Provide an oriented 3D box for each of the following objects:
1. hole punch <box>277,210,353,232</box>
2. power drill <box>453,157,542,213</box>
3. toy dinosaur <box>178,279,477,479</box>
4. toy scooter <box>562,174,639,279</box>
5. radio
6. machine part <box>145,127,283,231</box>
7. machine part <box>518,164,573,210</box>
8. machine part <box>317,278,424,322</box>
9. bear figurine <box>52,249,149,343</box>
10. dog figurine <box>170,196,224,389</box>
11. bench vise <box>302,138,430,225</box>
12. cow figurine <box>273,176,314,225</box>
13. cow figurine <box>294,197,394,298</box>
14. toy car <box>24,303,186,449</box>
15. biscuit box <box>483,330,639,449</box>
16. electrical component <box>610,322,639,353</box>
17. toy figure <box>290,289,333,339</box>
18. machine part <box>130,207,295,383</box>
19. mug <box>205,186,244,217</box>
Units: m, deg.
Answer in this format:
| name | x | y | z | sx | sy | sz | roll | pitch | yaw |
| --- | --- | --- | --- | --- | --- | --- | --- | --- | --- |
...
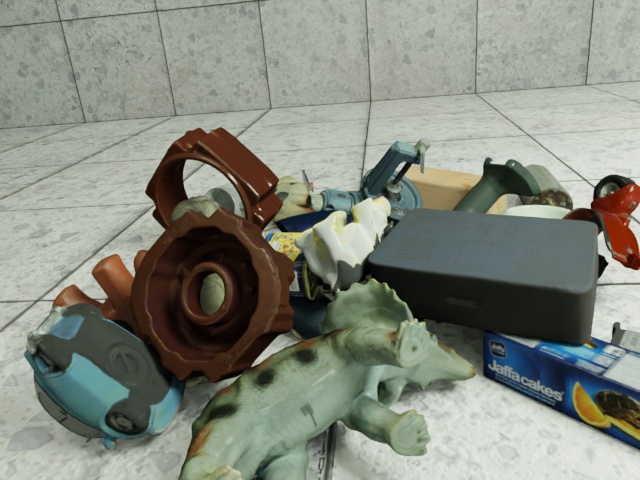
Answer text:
| name | x | y | z | sx | sy | sz | roll | pitch | yaw |
| --- | --- | --- | --- | --- | --- | --- | --- | --- | --- |
| hole punch | -0.002 | -0.003 | 0.838 | 0.142 | 0.092 | 0.116 | -8 | -2 | -18 |
| power drill | 0.234 | -0.027 | 0.820 | 0.207 | 0.086 | 0.232 | -49 | 17 | 1 |
| toy dinosaur | -0.027 | 0.155 | 0.483 | 0.405 | 0.131 | 0.192 | -24 | 10 | -22 |
| toy scooter | 0.359 | 0.012 | 0.707 | 0.075 | 0.183 | 0.135 | 20 | 38 | -20 |
| radio | 0.182 | 0.030 | 0.598 | 0.230 | 0.073 | 0.131 | 7 | 36 | 30 |
| machine part | -0.182 | -0.071 | 0.910 | 0.201 | 0.201 | 0.087 | -46 | 5 | 36 |
| machine part | 0.419 | -0.086 | 1.015 | 0.079 | 0.079 | 0.243 | -2 | 22 | 10 |
| machine part | 0.067 | 0.072 | 0.679 | 0.139 | 0.039 | 0.084 | 29 | 17 | 8 |
| bear figurine | -0.249 | 0.057 | 0.750 | 0.120 | 0.131 | 0.196 | -32 | 21 | 22 |
| dog figurine | -0.150 | 0.057 | 0.642 | 0.121 | 0.190 | 0.172 | -9 | 24 | -9 |
| bench vise | 0.098 | -0.092 | 0.931 | 0.223 | 0.240 | 0.129 | 15 | 50 | -19 |
| cow figurine | -0.075 | -0.085 | 1.128 | 0.127 | 0.085 | 0.195 | 1 | 23 | -1 |
| cow figurine | 0.050 | 0.004 | 0.661 | 0.068 | 0.098 | 0.167 | -28 | -1 | 42 |
| toy car | -0.227 | 0.146 | 0.542 | 0.103 | 0.161 | 0.109 | -46 | 17 | 19 |
| biscuit box | 0.259 | 0.135 | 0.521 | 0.059 | 0.062 | 0.203 | -22 | 27 | -35 |
| electrical component | 0.347 | 0.130 | 0.534 | 0.119 | 0.047 | 0.075 | 12 | 28 | 41 |
| toy figure | -0.038 | 0.087 | 0.712 | 0.155 | 0.057 | 0.064 | 19 | 56 | 42 |
| machine part | -0.111 | 0.056 | 0.560 | 0.180 | 0.179 | 0.056 | 4 | -8 | 23 |
| mug | -0.175 | -0.080 | 1.134 | 0.110 | 0.080 | 0.107 | -8 | 10 | 24 |
